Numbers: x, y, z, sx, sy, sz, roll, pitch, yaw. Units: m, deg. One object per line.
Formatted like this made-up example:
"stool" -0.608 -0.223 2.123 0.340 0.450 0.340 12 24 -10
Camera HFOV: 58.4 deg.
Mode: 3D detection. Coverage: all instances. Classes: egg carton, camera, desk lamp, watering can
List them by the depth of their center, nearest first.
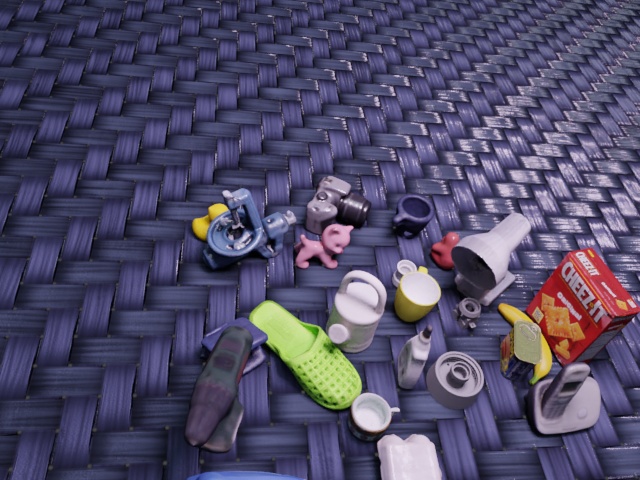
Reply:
"egg carton" 0.156 0.412 0.989 0.107 0.069 0.150 2 49 -10
"watering can" 0.074 0.139 1.127 0.101 0.194 0.173 12 48 0
"desk lamp" 0.371 0.045 1.258 0.204 0.213 0.117 -32 62 -33
"camera" 0.049 -0.082 1.378 0.136 0.101 0.143 21 48 7

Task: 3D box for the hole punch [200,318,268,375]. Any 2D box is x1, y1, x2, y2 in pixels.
"hole punch" -0.166 0.199 1.093 0.109 0.091 0.101 -28 60 -31

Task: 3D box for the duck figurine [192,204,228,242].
"duck figurine" -0.236 -0.045 1.296 0.105 0.086 0.077 -1 49 -12

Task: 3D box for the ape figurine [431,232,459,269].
"ape figurine" 0.304 0.018 1.349 0.078 0.092 0.076 12 48 -1

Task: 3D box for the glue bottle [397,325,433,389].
"glue bottle" 0.187 0.215 1.098 0.037 0.173 0.078 9 48 -3

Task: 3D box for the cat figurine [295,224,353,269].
"cat figurine" 0.012 0.005 1.283 0.128 0.118 0.067 -1 49 -12

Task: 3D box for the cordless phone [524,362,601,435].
"cordless phone" 0.485 0.289 1.087 0.148 0.185 0.094 -5 50 -15

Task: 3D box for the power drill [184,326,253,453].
"power drill" -0.169 0.268 0.953 0.075 0.208 0.229 14 48 1

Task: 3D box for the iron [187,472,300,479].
"iron" -0.083 0.403 0.898 0.258 0.141 0.118 1 49 -11

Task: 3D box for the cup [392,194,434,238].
"cup" 0.212 -0.044 1.382 0.118 0.095 0.091 -29 60 -31

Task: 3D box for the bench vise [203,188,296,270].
"bench vise" -0.153 -0.045 1.223 0.121 0.220 0.208 39 53 22
